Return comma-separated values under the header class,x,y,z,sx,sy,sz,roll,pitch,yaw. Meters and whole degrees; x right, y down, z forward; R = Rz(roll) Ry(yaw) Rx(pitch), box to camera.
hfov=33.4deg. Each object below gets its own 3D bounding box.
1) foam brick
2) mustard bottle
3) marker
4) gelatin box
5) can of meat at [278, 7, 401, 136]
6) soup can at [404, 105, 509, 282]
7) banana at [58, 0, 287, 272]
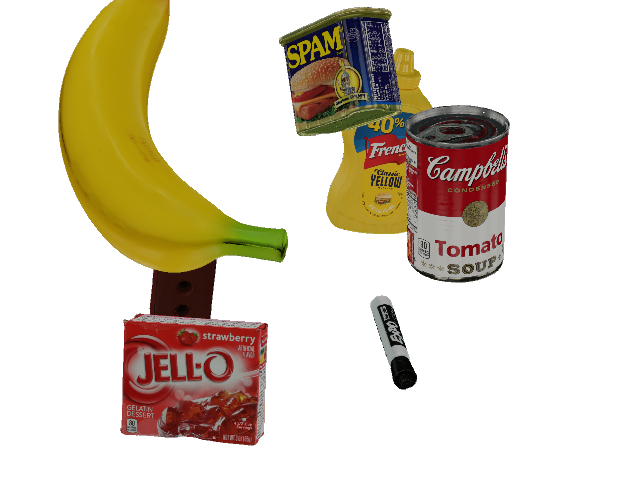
class,x,y,z,sx,sy,sz,roll,pitch,yaw
foam brick,-0.124,0.036,0.959,0.053,0.078,0.051,3,14,-13
mustard bottle,0.067,-0.102,1.087,0.096,0.192,0.058,3,27,-14
marker,0.059,0.083,0.872,0.020,0.020,0.121,0,27,-7
gelatin box,-0.079,0.086,0.667,0.089,0.073,0.030,4,5,9
can of meat,0.017,-0.137,0.885,0.057,0.084,0.102,-6,-4,-42
soup can,0.091,-0.031,0.718,0.068,0.102,0.068,-3,28,1
banana,-0.076,-0.048,0.450,0.069,0.037,0.198,-8,45,-20
